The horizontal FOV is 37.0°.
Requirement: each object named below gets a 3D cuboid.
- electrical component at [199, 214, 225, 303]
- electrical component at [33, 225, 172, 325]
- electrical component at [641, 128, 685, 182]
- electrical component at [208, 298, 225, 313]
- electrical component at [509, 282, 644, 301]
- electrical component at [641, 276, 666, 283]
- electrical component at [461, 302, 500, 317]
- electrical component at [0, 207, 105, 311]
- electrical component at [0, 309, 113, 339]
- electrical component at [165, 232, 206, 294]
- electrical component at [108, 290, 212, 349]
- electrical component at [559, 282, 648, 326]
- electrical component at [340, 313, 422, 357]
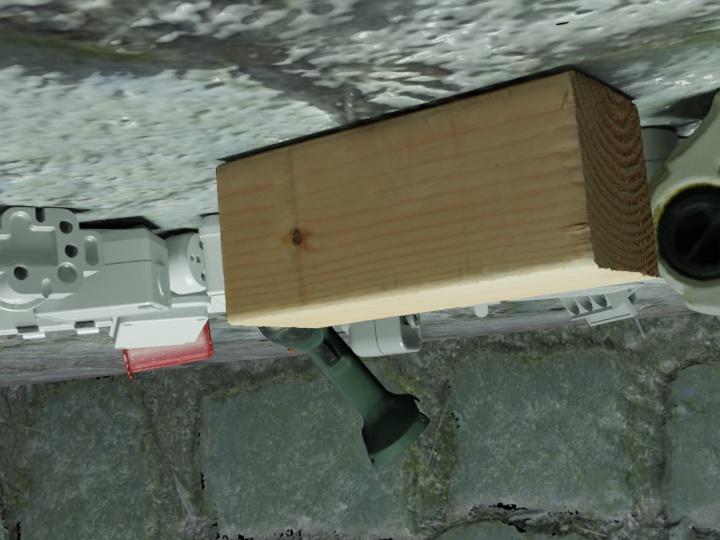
[{"bbox_3d":[-0.051,-0.009,0.774,0.109,0.056,0.108,-6,173,2],"label":"electrical component"},{"bbox_3d":[-0.183,0.003,0.737,0.096,0.061,0.061,-6,173,2],"label":"electrical component"},{"bbox_3d":[0.187,-0.038,0.654,0.052,0.073,0.138,-11,171,37],"label":"electrical component"},{"bbox_3d":[-0.121,0.017,0.984,0.062,0.043,0.043,-1,172,-41],"label":"electrical component"},{"bbox_3d":[0.193,-0.007,0.985,0.113,0.057,0.078,-4,173,-14],"label":"electrical component"},{"bbox_3d":[0.205,-0.015,0.896,0.099,0.064,0.099,-6,173,-1],"label":"electrical component"},{"bbox_3d":[0.112,0.005,1.021,0.048,0.066,0.055,-7,-167,8],"label":"electrical component"},{"bbox_3d":[-0.208,-0.006,0.668,0.078,0.058,0.057,-1,168,-39],"label":"electrical component"},{"bbox_3d":[-0.248,0.018,0.804,0.121,0.063,0.079,-4,173,-11],"label":"electrical component"},{"bbox_3d":[-0.140,-0.003,0.795,0.055,0.045,0.045,-9,172,23],"label":"electrical component"},{"bbox_3d":[-0.172,0.027,0.909,0.078,0.057,0.113,-4,166,-16],"label":"electrical component"},{"bbox_3d":[0.262,0.014,1.162,0.063,0.078,0.121,-34,178,-12],"label":"electrical component"},{"bbox_3d":[0.017,0.031,0.995,0.059,0.095,0.054,-9,172,24],"label":"electrical component"}]
